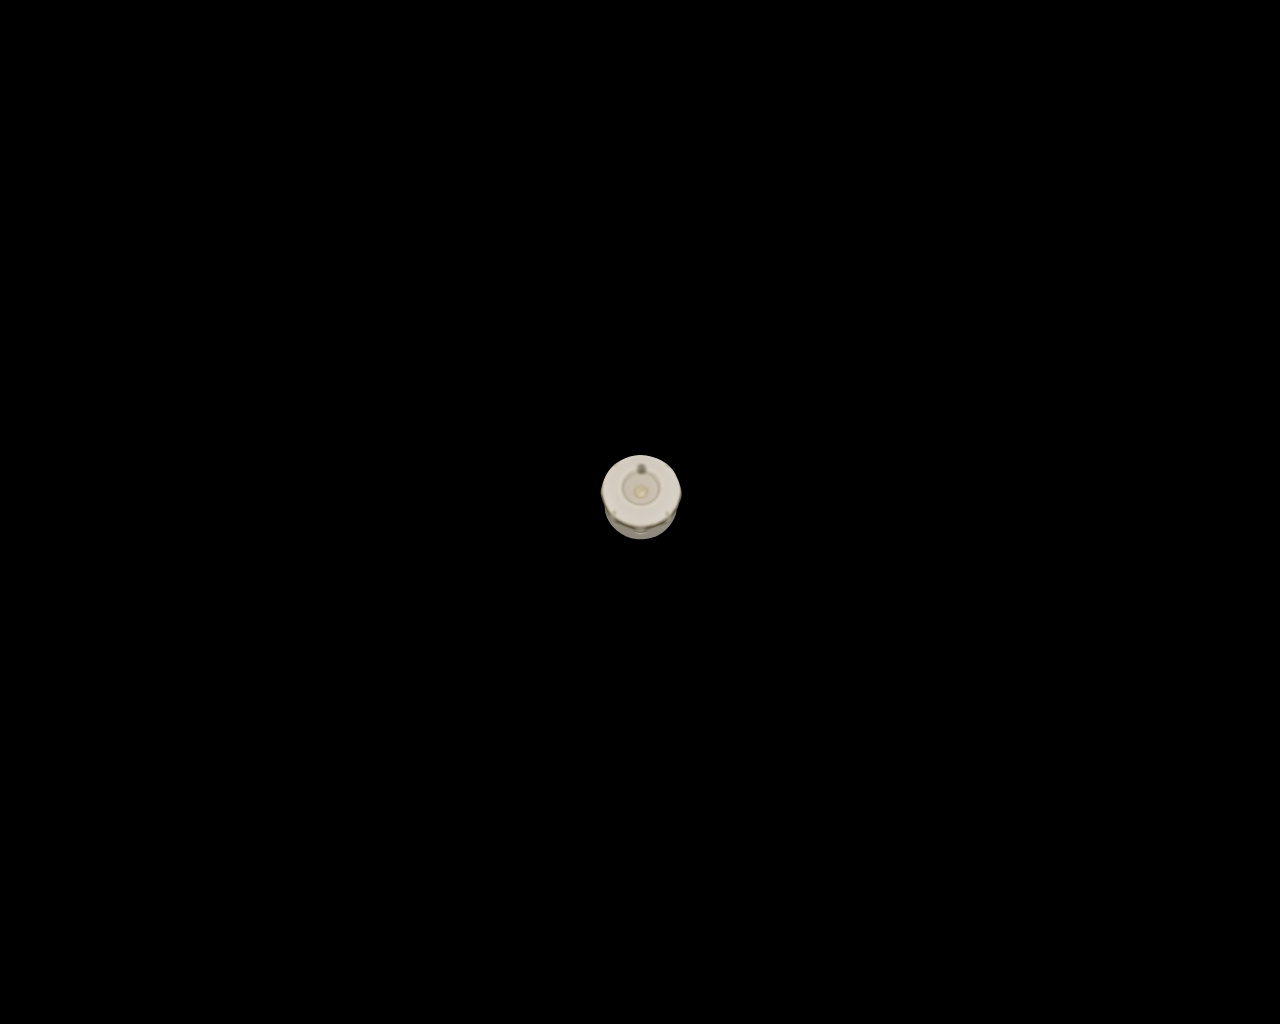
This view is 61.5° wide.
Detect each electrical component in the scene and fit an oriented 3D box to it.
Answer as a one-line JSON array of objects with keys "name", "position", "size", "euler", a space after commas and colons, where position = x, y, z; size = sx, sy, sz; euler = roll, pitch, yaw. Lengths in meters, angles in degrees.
[{"name": "electrical component", "position": [0.001, -0.003, 0.650], "size": [0.048, 0.048, 0.062], "euler": [0, -23, 0]}]
